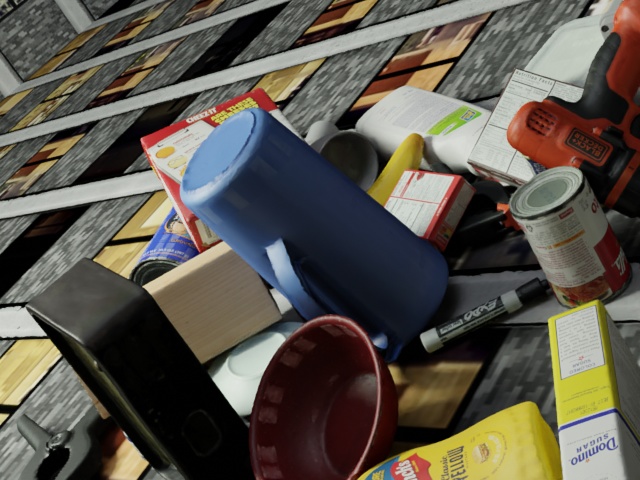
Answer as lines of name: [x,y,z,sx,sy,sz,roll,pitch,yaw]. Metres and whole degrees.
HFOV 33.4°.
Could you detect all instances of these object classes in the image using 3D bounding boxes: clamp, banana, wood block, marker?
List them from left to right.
clamp: [-0.259,0.215,1.124,0.164,0.036,0.210,-28,25,6]
wood block: [-0.151,0.086,1.098,0.206,0.091,0.090,-30,9,-2]
banana: [0.045,-0.039,1.184,0.198,0.070,0.037,-36,-20,12]
clamp: [0.143,-0.037,1.093,0.172,0.039,0.120,1,54,47]
marker: [0.145,0.065,0.934,0.121,0.020,0.020,-28,26,12]

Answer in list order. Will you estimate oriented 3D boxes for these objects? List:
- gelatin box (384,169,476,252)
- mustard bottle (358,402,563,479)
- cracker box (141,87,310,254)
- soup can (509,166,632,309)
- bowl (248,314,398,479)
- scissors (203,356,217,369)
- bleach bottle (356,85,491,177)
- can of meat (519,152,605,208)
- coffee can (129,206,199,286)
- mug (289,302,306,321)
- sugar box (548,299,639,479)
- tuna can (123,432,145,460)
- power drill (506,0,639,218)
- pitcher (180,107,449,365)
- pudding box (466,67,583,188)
gelatin box: [0.103,-0.030,1.065,0.089,0.030,0.073,13,70,54]
mustard bottle: [0.077,0.186,0.754,0.192,0.058,0.096,-26,29,17]
cracker box: [-0.098,-0.079,1.232,0.164,0.072,0.214,-24,36,-9]
soup can: [0.207,-0.002,0.883,0.068,0.102,0.068,-27,25,14]
bowl: [0.012,0.145,0.863,0.162,0.055,0.162,-29,50,42]
scissors: [-0.126,0.110,1.178,0.096,0.016,0.202,-34,25,-6]
bleach bottle: [0.142,-0.114,1.211,0.102,0.068,0.251,-40,28,-10]
can of meat: [0.246,-0.076,0.990,0.102,0.084,0.057,-30,26,6]
coffee can: [-0.153,0.020,1.269,0.103,0.102,0.140,-18,29,30]
mug: [-0.004,0.025,1.109,0.093,0.081,0.117,-26,26,17]
sugar box: [0.187,0.129,0.685,0.048,0.093,0.176,-23,26,24]
tuna can: [-0.154,0.179,1.067,0.086,0.033,0.086,-26,26,14]
power drill: [0.279,-0.110,0.909,0.187,0.184,0.057,-55,-11,-16]
pitcher: [-0.006,0.001,0.955,0.145,0.242,0.149,-55,28,-12]
pudding box: [0.211,-0.107,1.063,0.090,0.039,0.113,27,87,41]
